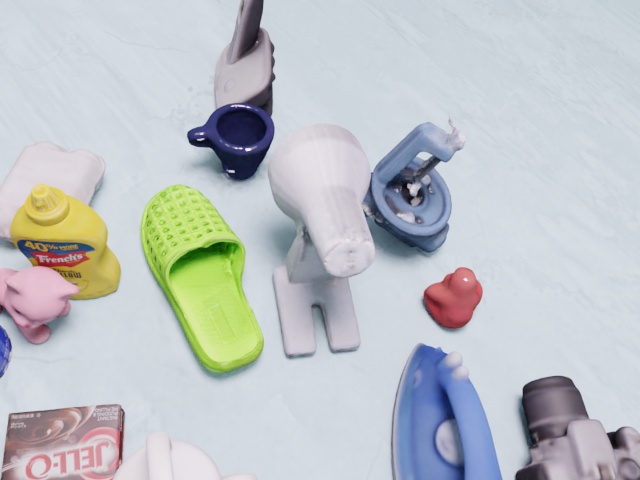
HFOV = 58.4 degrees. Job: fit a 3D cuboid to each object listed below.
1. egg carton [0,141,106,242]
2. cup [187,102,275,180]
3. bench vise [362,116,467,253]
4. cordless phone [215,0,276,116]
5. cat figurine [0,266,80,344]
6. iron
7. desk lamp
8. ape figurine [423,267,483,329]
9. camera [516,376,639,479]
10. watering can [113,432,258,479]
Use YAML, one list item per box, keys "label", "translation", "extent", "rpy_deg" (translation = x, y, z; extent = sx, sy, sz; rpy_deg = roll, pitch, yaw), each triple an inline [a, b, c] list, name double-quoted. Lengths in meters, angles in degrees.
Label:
- label: "egg carton"
  translation: [-0.346, -0.058, 0.734]
  extent: [0.107, 0.069, 0.150]
  rpy_deg: [12, 57, -3]
- label: "cup"
  translation: [-0.124, -0.127, 0.801]
  extent: [0.118, 0.095, 0.091]
  rpy_deg: [-9, 61, -15]
- label: "bench vise"
  translation: [0.087, -0.075, 0.732]
  extent: [0.207, 0.220, 0.121]
  rpy_deg: [8, 58, -5]
- label: "cordless phone"
  translation: [-0.109, -0.285, 0.847]
  extent: [0.094, 0.185, 0.147]
  rpy_deg: [-2, 59, -11]
- label: "cat figurine"
  translation: [-0.330, 0.057, 0.637]
  extent: [0.127, 0.118, 0.067]
  rpy_deg: [25, 58, 6]
- label: "iron"
  translation: [0.145, 0.210, 0.614]
  extent: [0.119, 0.141, 0.258]
  rpy_deg: [0, 59, -10]
- label: "desk lamp"
  translation: [0.006, 0.002, 0.674]
  extent: [0.118, 0.213, 0.203]
  rpy_deg: [-5, 60, -13]
- label: "ape figurine"
  translation: [0.177, 0.067, 0.737]
  extent: [0.078, 0.092, 0.076]
  rpy_deg: [11, 57, -3]
- label: "camera"
  translation: [0.298, 0.226, 0.655]
  extent: [0.143, 0.101, 0.136]
  rpy_deg: [0, 59, -10]
- label: "watering can"
  translation: [-0.145, 0.237, 0.514]
  extent: [0.173, 0.194, 0.100]
  rpy_deg: [-27, 66, -23]
